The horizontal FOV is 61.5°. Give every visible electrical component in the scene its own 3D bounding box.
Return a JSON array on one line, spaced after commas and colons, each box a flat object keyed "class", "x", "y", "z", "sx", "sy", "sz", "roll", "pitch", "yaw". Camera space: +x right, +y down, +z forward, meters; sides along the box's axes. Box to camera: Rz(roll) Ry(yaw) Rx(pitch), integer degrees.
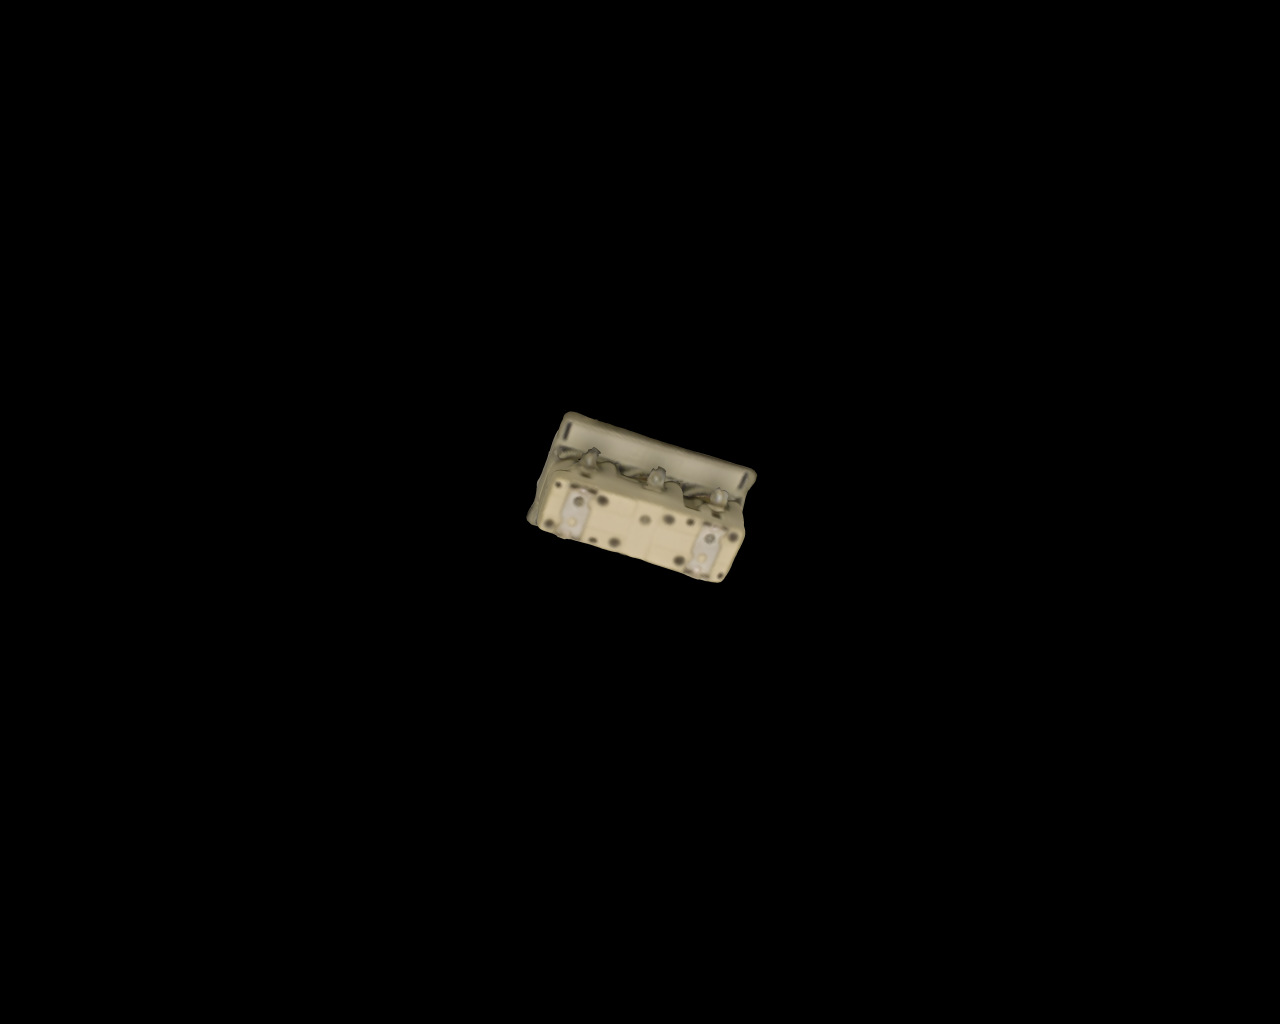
[{"class": "electrical component", "x": 0.001, "y": -0.003, "z": 0.650, "sx": 0.121, "sy": 0.078, "sz": 0.063, "roll": 18, "pitch": 29, "yaw": -10}]
